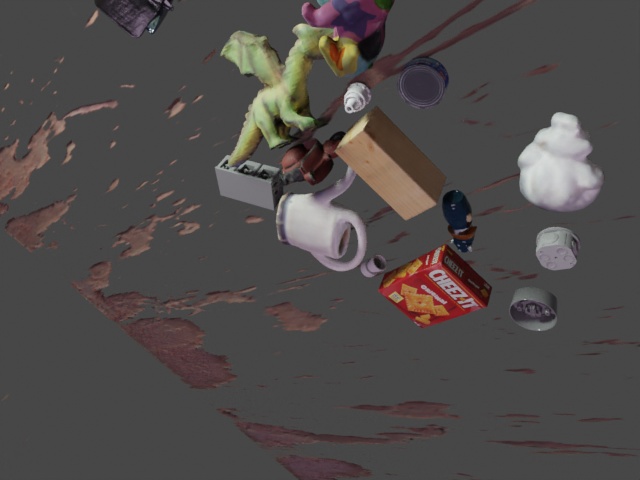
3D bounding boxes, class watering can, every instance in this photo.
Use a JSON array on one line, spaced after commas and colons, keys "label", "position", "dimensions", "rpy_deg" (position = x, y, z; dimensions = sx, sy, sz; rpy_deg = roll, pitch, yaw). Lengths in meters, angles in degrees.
[{"label": "watering can", "position": [0.004, -0.060, 1.192], "dimensions": [0.225, 0.106, 0.339], "rpy_deg": [15, 137, 19]}]

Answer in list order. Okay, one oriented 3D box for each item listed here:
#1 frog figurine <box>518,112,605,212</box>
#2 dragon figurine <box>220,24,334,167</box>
[{"label": "frog figurine", "position": [0.406, -0.125, 0.859], "dimensions": [0.139, 0.124, 0.156], "rpy_deg": [35, 157, 25]}, {"label": "dragon figurine", "position": [-0.114, -0.301, 1.041], "dimensions": [0.407, 0.124, 0.241], "rpy_deg": [-16, 105, 40]}]
